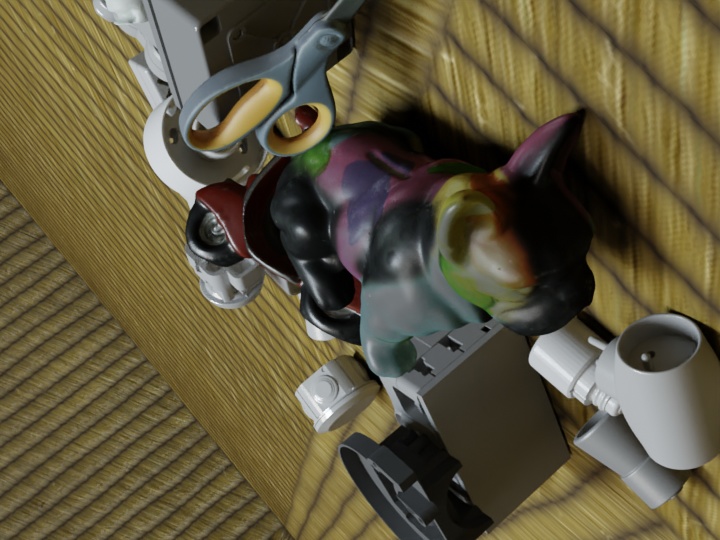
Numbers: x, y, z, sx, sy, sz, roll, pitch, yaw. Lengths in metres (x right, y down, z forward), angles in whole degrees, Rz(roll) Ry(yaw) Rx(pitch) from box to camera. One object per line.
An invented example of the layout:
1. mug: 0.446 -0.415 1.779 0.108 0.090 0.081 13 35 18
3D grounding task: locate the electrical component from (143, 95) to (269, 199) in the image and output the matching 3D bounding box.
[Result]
1. electrical component: -0.123 -0.106 0.876 0.099 0.099 0.064 54 156 -6

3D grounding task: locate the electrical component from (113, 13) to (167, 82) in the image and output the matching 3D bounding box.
1. electrical component: -0.173 -0.209 0.863 0.138 0.052 0.074 53 162 -3

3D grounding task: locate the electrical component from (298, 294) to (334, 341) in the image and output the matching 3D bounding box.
1. electrical component: -0.038 0.029 1.019 0.044 0.044 0.065 31 148 49

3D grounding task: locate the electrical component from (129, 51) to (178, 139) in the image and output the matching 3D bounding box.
1. electrical component: -0.170 -0.164 0.956 0.076 0.047 0.083 34 154 47

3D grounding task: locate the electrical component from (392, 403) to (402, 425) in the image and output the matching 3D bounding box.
1. electrical component: 0.069 0.135 0.947 0.079 0.044 0.077 31 153 58

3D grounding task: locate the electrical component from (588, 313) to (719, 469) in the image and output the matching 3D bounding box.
1. electrical component: 0.155 0.059 0.582 0.079 0.043 0.077 31 153 49

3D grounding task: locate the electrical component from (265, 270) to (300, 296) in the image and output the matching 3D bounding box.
1. electrical component: -0.065 -0.030 0.945 0.059 0.054 0.095 43 161 26

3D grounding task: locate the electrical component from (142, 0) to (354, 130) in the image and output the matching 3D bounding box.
1. electrical component: -0.061 -0.145 0.617 0.056 0.109 0.108 41 160 23

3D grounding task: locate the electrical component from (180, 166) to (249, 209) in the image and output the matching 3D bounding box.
1. electrical component: -0.138 -0.078 1.034 0.059 0.054 0.095 43 161 28

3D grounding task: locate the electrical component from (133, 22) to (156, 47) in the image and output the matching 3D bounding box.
1. electrical component: -0.150 -0.245 0.722 0.105 0.060 0.186 45 161 21

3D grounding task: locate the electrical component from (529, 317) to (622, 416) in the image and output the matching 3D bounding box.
1. electrical component: 0.136 0.061 0.638 0.078 0.040 0.040 42 160 28

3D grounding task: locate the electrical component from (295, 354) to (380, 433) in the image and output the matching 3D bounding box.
1. electrical component: -0.023 0.128 1.113 0.051 0.080 0.080 52 163 16

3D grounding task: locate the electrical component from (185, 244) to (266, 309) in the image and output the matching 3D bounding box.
1. electrical component: -0.114 -0.003 0.931 0.078 0.058 0.057 41 157 31

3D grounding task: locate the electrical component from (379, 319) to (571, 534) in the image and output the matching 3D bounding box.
1. electrical component: 0.082 0.101 0.774 0.062 0.089 0.150 30 153 50

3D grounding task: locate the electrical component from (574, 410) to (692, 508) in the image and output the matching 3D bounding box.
1. electrical component: 0.170 0.113 0.660 0.065 0.044 0.044 45 162 7

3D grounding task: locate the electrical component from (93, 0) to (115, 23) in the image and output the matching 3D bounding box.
1. electrical component: -0.212 -0.239 0.934 0.035 0.035 0.061 54 159 -8
